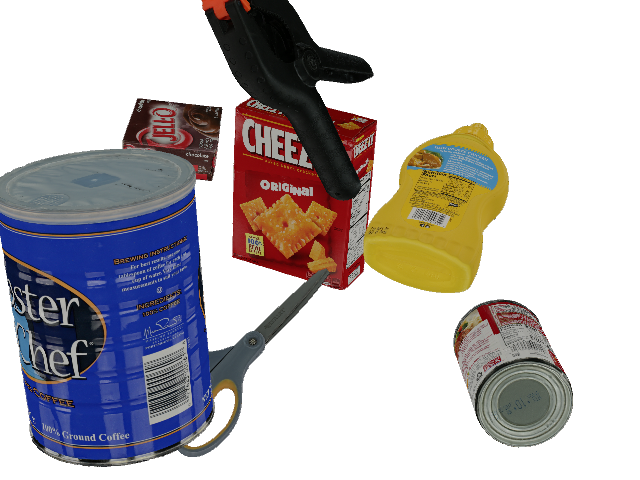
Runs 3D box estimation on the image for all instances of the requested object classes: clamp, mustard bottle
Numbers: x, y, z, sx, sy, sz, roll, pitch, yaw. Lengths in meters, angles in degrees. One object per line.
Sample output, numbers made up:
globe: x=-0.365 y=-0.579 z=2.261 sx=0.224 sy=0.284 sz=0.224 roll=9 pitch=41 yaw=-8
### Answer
clamp: x=-0.017 y=-0.104 z=0.721 sx=0.039 sy=0.120 sz=0.171 roll=-22 pitch=-32 yaw=32
mustard bottle: x=0.112 y=-0.041 z=0.936 sx=0.096 sy=0.058 sz=0.191 roll=14 pitch=47 yaw=17

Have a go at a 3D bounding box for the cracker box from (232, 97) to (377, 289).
cracker box: x=-0.025 y=-0.059 z=1.320 sx=0.164 sy=0.214 sz=0.072 roll=17 pitch=33 yaw=22

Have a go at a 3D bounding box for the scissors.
scissors: x=-0.076 y=0.083 z=0.871 sx=0.096 sy=0.201 sz=0.016 roll=22 pitch=-33 yaw=10

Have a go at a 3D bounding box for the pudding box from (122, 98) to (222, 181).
pudding box: x=-0.147 y=-0.102 z=1.067 sx=0.090 sy=0.039 sz=0.113 roll=6 pitch=27 yaw=-5

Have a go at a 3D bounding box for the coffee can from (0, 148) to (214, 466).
coffee can: x=-0.112 y=0.032 z=0.567 sx=0.103 sy=0.140 sz=0.103 roll=-2 pitch=21 yaw=1

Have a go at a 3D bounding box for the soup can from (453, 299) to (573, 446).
soup can: x=0.135 y=0.092 z=0.756 sx=0.068 sy=0.068 sz=0.102 roll=0 pitch=20 yaw=-1
